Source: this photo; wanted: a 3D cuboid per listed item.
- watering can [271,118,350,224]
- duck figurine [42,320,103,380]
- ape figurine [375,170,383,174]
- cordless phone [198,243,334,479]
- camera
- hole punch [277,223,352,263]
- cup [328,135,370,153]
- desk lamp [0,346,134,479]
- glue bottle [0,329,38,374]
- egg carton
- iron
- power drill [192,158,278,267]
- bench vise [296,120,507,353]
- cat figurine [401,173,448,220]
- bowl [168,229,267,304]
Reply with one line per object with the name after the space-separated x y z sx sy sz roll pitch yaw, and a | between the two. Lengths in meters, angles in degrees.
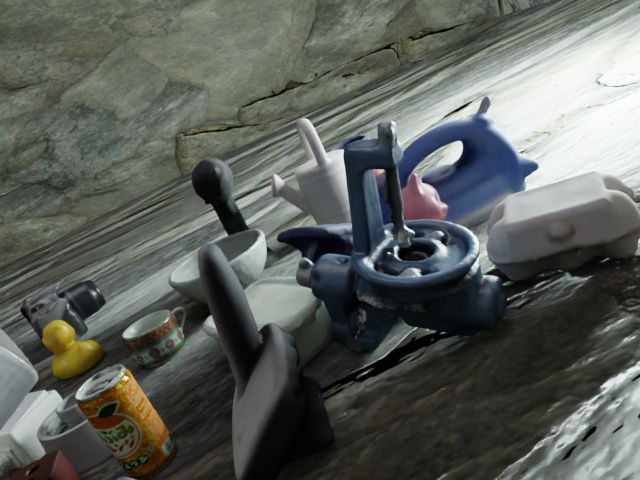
-0.001 -0.117 1.001 0.173 0.194 0.100 -34 20 -24 | watering can
-0.403 0.167 0.913 0.104 0.086 0.078 -11 23 37 | duck figurine
0.095 -0.074 0.921 0.078 0.092 0.076 -29 18 -11 | ape figurine
-0.069 0.100 0.501 0.094 0.185 0.147 -27 18 -5 | cordless phone
-0.492 0.130 1.110 0.137 0.101 0.142 -36 21 -29 | camera
0.008 0.003 0.824 0.108 0.091 0.101 -7 26 44 | hole punch
0.070 -0.150 1.160 0.091 0.095 0.118 -16 20 27 | cup
-0.250 0.196 0.426 0.117 0.214 0.204 -8 25 42 | desk lamp
-0.543 0.170 0.949 0.078 0.173 0.037 -12 23 36 | glue bottle
0.247 -0.014 0.591 0.150 0.069 0.107 -17 20 24 | egg carton
0.158 -0.084 0.786 0.258 0.142 0.118 -28 18 -9 | iron
-0.154 -0.047 0.984 0.076 0.209 0.229 -30 19 -13 | power drill
0.049 0.007 0.549 0.207 0.220 0.121 -19 19 20 | bench vise
0.121 -0.020 0.695 0.067 0.118 0.128 -17 20 23 | cat figurine
-0.151 0.053 0.918 0.167 0.075 0.167 -23 18 8 | bowl
